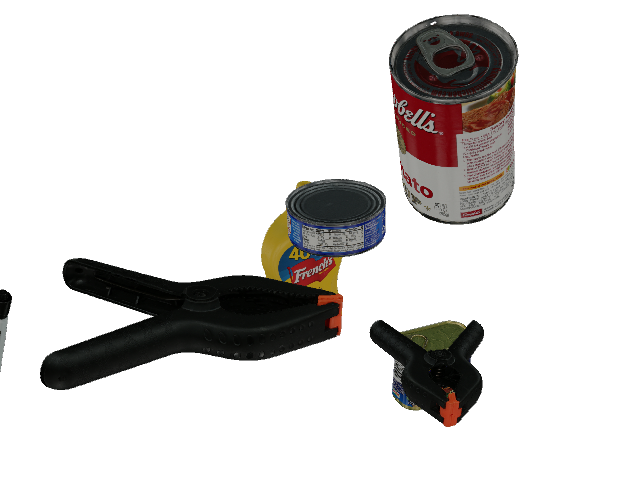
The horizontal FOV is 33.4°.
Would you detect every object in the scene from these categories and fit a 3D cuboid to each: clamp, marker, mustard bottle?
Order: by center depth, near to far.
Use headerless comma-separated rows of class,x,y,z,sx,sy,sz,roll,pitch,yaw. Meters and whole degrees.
clamp,-0.091,0.049,0.755,0.209,0.036,0.165,-3,25,-14
marker,-0.318,0.097,1.044,0.020,0.121,0.020,14,33,-9
clamp,0.126,0.125,1.072,0.120,0.039,0.171,-9,29,-9
mustard bottle,-0.020,0.024,1.197,0.096,0.192,0.058,-12,29,-26

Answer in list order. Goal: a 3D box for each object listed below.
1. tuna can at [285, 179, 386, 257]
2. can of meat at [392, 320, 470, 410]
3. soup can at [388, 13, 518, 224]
tuna can,0.014,-0.019,0.912,0.086,0.034,0.086,-2,29,1
can of meat,0.139,0.156,1.328,0.101,0.084,0.058,-11,29,-27
soup can,0.076,-0.066,0.600,0.068,0.068,0.102,0,-39,10
